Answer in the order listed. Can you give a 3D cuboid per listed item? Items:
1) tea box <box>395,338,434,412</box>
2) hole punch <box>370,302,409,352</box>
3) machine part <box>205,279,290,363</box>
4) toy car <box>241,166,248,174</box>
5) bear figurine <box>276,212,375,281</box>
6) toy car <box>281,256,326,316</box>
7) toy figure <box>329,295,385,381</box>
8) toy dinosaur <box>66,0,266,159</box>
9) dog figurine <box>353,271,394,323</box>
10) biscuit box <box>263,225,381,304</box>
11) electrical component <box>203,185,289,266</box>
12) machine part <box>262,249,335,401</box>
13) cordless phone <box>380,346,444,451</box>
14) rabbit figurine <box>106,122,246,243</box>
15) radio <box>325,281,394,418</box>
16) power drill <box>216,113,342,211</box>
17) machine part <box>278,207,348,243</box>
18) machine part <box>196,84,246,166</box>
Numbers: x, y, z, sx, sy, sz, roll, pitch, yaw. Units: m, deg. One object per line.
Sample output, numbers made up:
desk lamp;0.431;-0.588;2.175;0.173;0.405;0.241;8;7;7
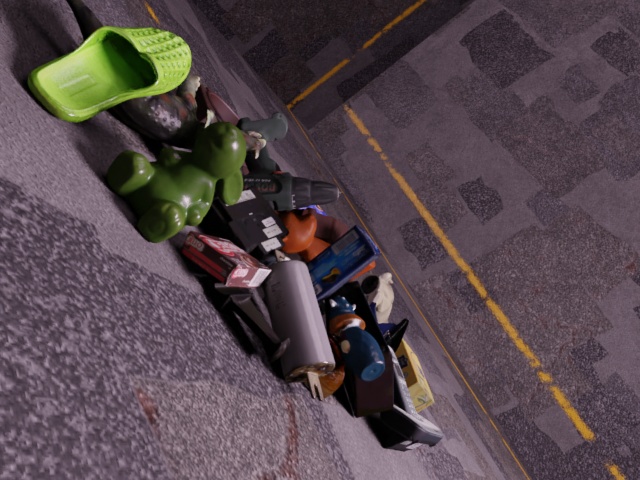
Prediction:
tea box;0.170;0.298;1.150;0.068;0.098;0.170;51;9;-17
hole punch;0.112;0.206;1.112;0.092;0.142;0.116;31;38;17
machine part;-0.096;0.105;0.737;0.139;0.039;0.084;45;2;19
toy car;-0.136;-0.067;1.088;0.089;0.053;0.202;30;33;-57
bear figurine;-0.005;0.000;1.035;0.195;0.132;0.120;47;14;-23
toy car;-0.051;0.079;0.994;0.201;0.056;0.074;43;14;-44
toy figure;0.049;0.150;0.848;0.064;0.058;0.155;52;4;-42
toy dinosaur;-0.275;-0.229;0.861;0.404;0.131;0.192;34;26;-39
dog figurine;0.142;0.172;1.254;0.190;0.172;0.121;38;28;-34
biscuit box;0.005;0.060;0.894;0.059;0.203;0.062;54;9;14
electrical component;-0.119;-0.015;0.882;0.115;0.058;0.134;-22;74;-49
machine part;-0.035;0.118;0.798;0.079;0.079;0.243;38;30;-56
cordless phone;0.156;0.294;1.010;0.146;0.089;0.184;39;32;-54
rabbit figurine;-0.160;-0.082;0.716;0.121;0.170;0.159;57;11;12
radio;0.065;0.185;0.967;0.230;0.073;0.130;-113;-165;-54
power drill;-0.087;-0.144;1.040;0.086;0.232;0.207;88;-7;-65
machine part;-0.027;-0.029;1.178;0.179;0.056;0.179;14;-8;2
machine part;-0.216;-0.230;1.187;0.200;0.087;0.202;43;13;-44
